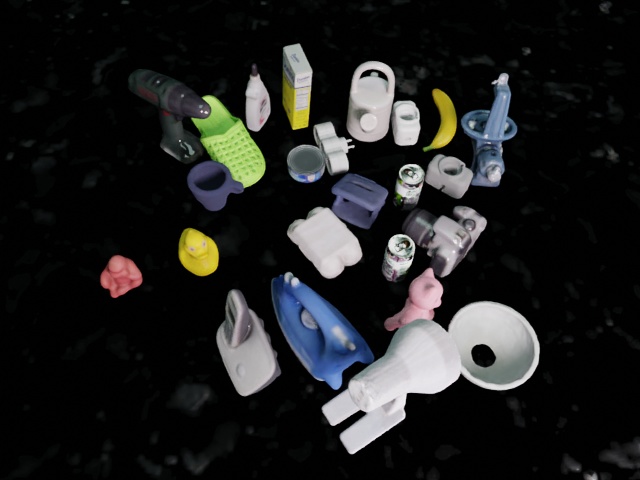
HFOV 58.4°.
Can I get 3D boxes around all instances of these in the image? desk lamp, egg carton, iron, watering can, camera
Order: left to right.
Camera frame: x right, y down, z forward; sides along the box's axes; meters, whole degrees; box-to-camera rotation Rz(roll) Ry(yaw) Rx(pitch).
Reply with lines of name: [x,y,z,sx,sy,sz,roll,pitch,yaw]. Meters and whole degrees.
iron: [-0.015,0.136,1.045,0.119,0.141,0.257,-34,66,-20]
egg carton: [0.011,0.004,1.166,0.107,0.069,0.150,-34,66,-20]
watering can: [0.117,-0.315,1.287,0.101,0.194,0.172,-12,60,-9]
desk lamp: [0.115,0.241,0.945,0.203,0.213,0.117,-30,64,-18]
camera: [0.248,-0.022,1.172,0.136,0.101,0.143,36,65,18]

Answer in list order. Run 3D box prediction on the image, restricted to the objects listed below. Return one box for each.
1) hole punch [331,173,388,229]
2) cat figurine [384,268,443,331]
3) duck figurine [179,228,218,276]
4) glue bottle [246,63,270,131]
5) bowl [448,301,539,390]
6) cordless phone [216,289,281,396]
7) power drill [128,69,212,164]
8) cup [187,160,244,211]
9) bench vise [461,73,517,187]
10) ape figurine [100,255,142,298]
hole punch: [0.082,-0.096,1.216,0.108,0.091,0.101,25,62,13]
cat figurine: [0.184,0.119,1.076,0.067,0.118,0.128,37,65,19]
duck figurine: [-0.248,0.011,1.144,0.077,0.086,0.104,-25,63,-16]
glue bottle: [-0.145,-0.331,1.300,0.037,0.173,0.078,18,60,9]
bowl: [0.310,0.203,1.055,0.167,0.075,0.167,1,59,-1]
cordless phone: [-0.129,0.176,0.992,0.094,0.185,0.147,-24,63,-15]
power drill: [-0.309,-0.266,1.235,0.229,0.208,0.076,33,64,17]
cup: [-0.214,-0.103,1.208,0.117,0.095,0.092,11,60,5]
bench vise: [0.382,-0.232,1.232,0.121,0.220,0.207,-12,60,-9]
ape figurine: [-0.385,0.061,1.106,0.077,0.092,0.076,9,59,4]
